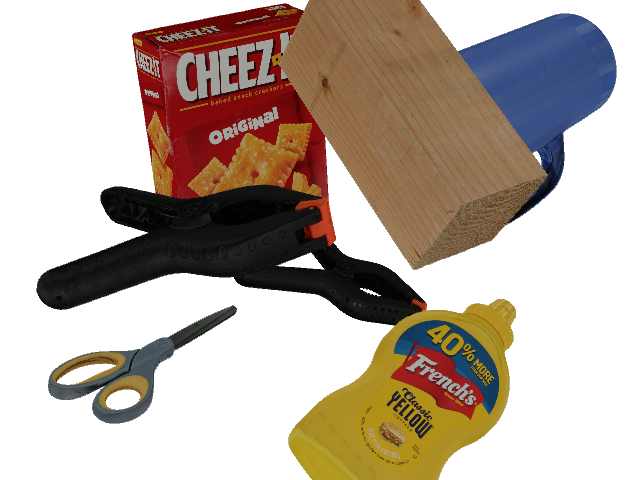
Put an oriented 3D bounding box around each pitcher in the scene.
[{"bbox_3d":[0.181,-0.126,1.036,0.242,0.149,0.145,-29,46,-33],"label":"pitcher"}]

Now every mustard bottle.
[{"bbox_3d":[0.073,0.104,0.730,0.191,0.096,0.058,-41,-10,-30],"label":"mustard bottle"}]

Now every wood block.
[{"bbox_3d":[0.066,-0.094,0.818,0.090,0.206,0.091,-19,-23,-33],"label":"wood block"}]

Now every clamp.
[{"bbox_3d":[0.016,0.046,1.200,0.210,0.036,0.164,28,35,19],"label":"clamp"},{"bbox_3d":[-0.080,0.002,0.627,0.172,0.039,0.120,-3,36,24],"label":"clamp"}]

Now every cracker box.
[{"bbox_3d":[-0.078,-0.102,1.014,0.164,0.214,0.072,-18,29,-27],"label":"cracker box"}]

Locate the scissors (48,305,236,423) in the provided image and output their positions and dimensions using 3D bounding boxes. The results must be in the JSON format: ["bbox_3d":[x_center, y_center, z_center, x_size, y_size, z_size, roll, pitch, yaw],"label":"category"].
[{"bbox_3d":[-0.135,0.107,0.929,0.201,0.016,0.096,-15,37,-33],"label":"scissors"}]
